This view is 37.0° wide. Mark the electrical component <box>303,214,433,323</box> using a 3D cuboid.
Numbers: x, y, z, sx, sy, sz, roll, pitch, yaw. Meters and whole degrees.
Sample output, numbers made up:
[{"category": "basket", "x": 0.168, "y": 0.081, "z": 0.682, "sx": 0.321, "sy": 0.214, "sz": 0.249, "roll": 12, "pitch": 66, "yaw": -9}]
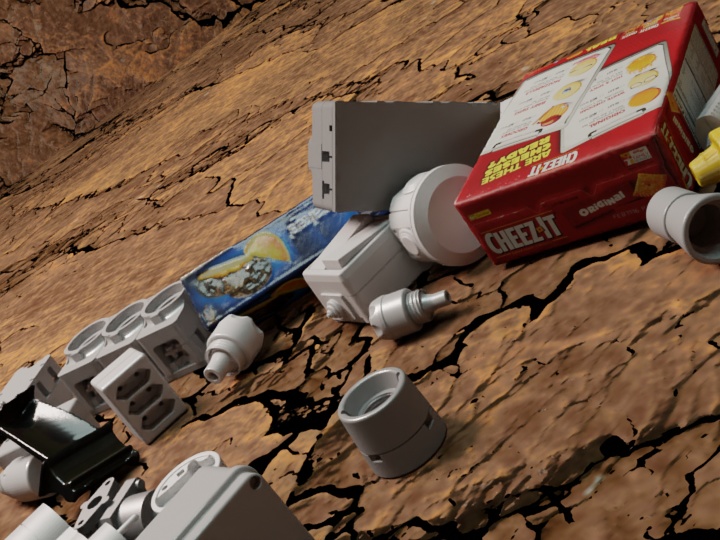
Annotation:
[{"category": "electrical component", "x": 0.000, "y": 0.000, "z": 0.888, "sx": 0.096, "sy": 0.061, "sz": 0.062, "roll": -45, "pitch": 23, "yaw": -25}]

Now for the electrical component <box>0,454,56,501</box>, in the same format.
[{"category": "electrical component", "x": -0.297, "y": 0.185, "z": 0.953, "sx": 0.078, "sy": 0.040, "sz": 0.040, "roll": -18, "pitch": 26, "yaw": 36}]

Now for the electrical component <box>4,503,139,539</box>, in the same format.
[{"category": "electrical component", "x": -0.165, "y": 0.188, "z": 0.692, "sx": 0.138, "sy": 0.052, "sz": 0.074, "roll": 23, "pitch": 57, "yaw": 40}]

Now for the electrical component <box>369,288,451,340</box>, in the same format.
[{"category": "electrical component", "x": 0.039, "y": 0.030, "z": 0.805, "sx": 0.061, "sy": 0.035, "sz": 0.035, "roll": -21, "pitch": 25, "yaw": 25}]

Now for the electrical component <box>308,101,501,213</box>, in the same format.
[{"category": "electrical component", "x": 0.037, "y": -0.097, "z": 0.908, "sx": 0.150, "sy": 0.089, "sz": 0.062, "roll": -3, "pitch": 9, "yaw": -22}]

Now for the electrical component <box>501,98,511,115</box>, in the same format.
[{"category": "electrical component", "x": 0.134, "y": -0.119, "z": 0.972, "sx": 0.077, "sy": 0.043, "sz": 0.079, "roll": -35, "pitch": 22, "yaw": -2}]

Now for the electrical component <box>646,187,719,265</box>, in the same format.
[{"category": "electrical component", "x": 0.210, "y": -0.032, "z": 0.680, "sx": 0.044, "sy": 0.044, "sz": 0.065, "roll": -35, "pitch": 16, "yaw": -1}]

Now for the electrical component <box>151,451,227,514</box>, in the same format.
[{"category": "electrical component", "x": -0.104, "y": 0.158, "z": 0.721, "sx": 0.055, "sy": 0.047, "sz": 0.055, "roll": -29, "pitch": 22, "yaw": 13}]

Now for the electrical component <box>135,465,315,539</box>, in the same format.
[{"category": "electrical component", "x": -0.087, "y": 0.175, "z": 0.618, "sx": 0.057, "sy": 0.078, "sz": 0.113, "roll": -10, "pitch": 32, "yaw": 53}]

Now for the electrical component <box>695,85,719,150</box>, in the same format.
[{"category": "electrical component", "x": 0.264, "y": -0.107, "z": 0.758, "sx": 0.043, "sy": 0.043, "sz": 0.081, "roll": -7, "pitch": 34, "yaw": 50}]

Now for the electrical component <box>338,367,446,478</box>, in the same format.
[{"category": "electrical component", "x": 0.019, "y": 0.095, "z": 0.678, "sx": 0.055, "sy": 0.047, "sz": 0.055, "roll": -29, "pitch": 22, "yaw": 13}]

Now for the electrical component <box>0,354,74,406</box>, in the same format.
[{"category": "electrical component", "x": -0.327, "y": 0.138, "z": 1.076, "sx": 0.050, "sy": 0.055, "sz": 0.089, "roll": -25, "pitch": 23, "yaw": 22}]

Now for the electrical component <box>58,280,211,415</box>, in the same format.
[{"category": "electrical component", "x": -0.210, "y": 0.069, "z": 1.046, "sx": 0.150, "sy": 0.061, "sz": 0.089, "roll": -24, "pitch": 23, "yaw": 23}]

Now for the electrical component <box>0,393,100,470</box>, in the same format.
[{"category": "electrical component", "x": -0.301, "y": 0.145, "z": 0.994, "sx": 0.083, "sy": 0.075, "sz": 0.047, "roll": -26, "pitch": 23, "yaw": 21}]

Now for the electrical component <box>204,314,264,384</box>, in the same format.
[{"category": "electrical component", "x": -0.113, "y": 0.071, "z": 0.925, "sx": 0.043, "sy": 0.043, "sz": 0.062, "roll": -18, "pitch": 28, "yaw": 36}]

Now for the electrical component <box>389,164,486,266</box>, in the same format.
[{"category": "electrical component", "x": 0.067, "y": -0.043, "z": 0.859, "sx": 0.080, "sy": 0.080, "sz": 0.051, "roll": -43, "pitch": 17, "yaw": -21}]

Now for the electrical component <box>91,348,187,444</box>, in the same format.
[{"category": "electrical component", "x": -0.200, "y": 0.106, "z": 0.944, "sx": 0.047, "sy": 0.065, "sz": 0.077, "roll": -42, "pitch": 22, "yaw": -19}]
